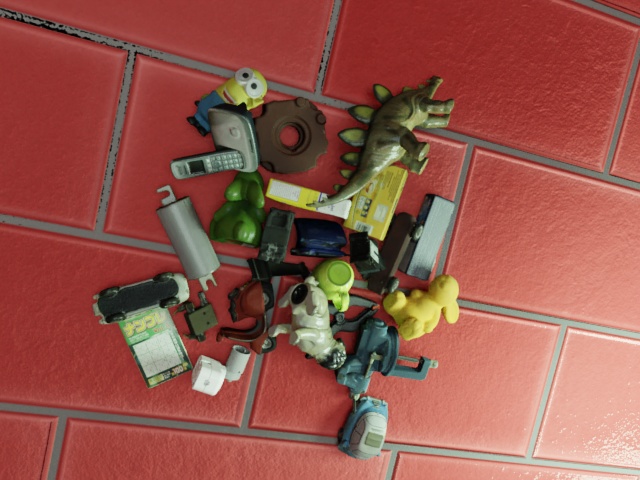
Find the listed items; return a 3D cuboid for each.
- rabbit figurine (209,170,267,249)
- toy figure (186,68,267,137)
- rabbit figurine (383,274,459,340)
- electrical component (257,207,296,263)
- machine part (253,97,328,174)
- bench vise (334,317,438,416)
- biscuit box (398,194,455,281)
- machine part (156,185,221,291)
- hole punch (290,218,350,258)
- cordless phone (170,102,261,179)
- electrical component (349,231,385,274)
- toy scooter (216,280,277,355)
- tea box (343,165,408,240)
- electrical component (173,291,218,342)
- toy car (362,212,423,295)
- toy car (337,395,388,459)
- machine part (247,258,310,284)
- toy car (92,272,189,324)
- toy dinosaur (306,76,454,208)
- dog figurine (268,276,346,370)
[{"bbox_3d":[-0.170,-0.079,1.146,0.121,0.159,0.170,10,80,-5],"label":"rabbit figurine"},{"bbox_3d":[-0.195,-0.293,1.133,0.180,0.089,0.082,-39,120,3],"label":"toy figure"},{"bbox_3d":[0.264,0.154,1.266,0.162,0.122,0.173,22,118,-40],"label":"rabbit figurine"},{"bbox_3d":[-0.093,-0.012,1.166,0.058,0.134,0.114,15,94,-1],"label":"electrical component"},{"bbox_3d":[-0.066,-0.228,1.184,0.179,0.056,0.179,-2,99,-12],"label":"machine part"},{"bbox_3d":[0.161,0.298,1.283,0.241,0.129,0.223,12,98,-11],"label":"bench vise"},{"bbox_3d":[0.257,-0.008,1.290,0.063,0.059,0.202,20,93,-15],"label":"biscuit box"},{"bbox_3d":[-0.281,-0.004,1.154,0.079,0.079,0.243,-24,102,-9],"label":"machine part"},{"bbox_3d":[-0.002,-0.004,1.205,0.142,0.116,0.092,8,88,-15],"label":"hole punch"},{"bbox_3d":[-0.220,-0.195,1.084,0.184,0.089,0.146,-15,137,-8],"label":"cordless phone"},{"bbox_3d":[0.106,0.035,1.198,0.048,0.119,0.075,-9,67,21],"label":"electrical component"},{"bbox_3d":[-0.169,0.175,1.209,0.135,0.075,0.183,-4,104,-12],"label":"toy scooter"},{"bbox_3d":[0.127,-0.093,1.227,0.098,0.068,0.169,22,93,11],"label":"tea box"},{"bbox_3d":[-0.276,0.175,1.200,0.078,0.045,0.102,-34,109,-36],"label":"electrical component"},{"bbox_3d":[0.170,0.031,1.264,0.089,0.053,0.202,24,95,26],"label":"toy car"},{"bbox_3d":[0.117,0.467,1.303,0.109,0.103,0.161,22,94,-16],"label":"toy car"},{"bbox_3d":[-0.093,0.068,1.209,0.139,0.084,0.039,4,121,-22],"label":"machine part"},{"bbox_3d":[-0.384,0.124,1.155,0.202,0.056,0.073,-16,82,-10],"label":"toy car"},{"bbox_3d":[0.146,-0.219,1.163,0.199,0.105,0.471,26,61,17],"label":"toy dinosaur"},{"bbox_3d":[0.001,0.190,1.213,0.190,0.121,0.172,33,85,-39],"label":"dog figurine"}]
